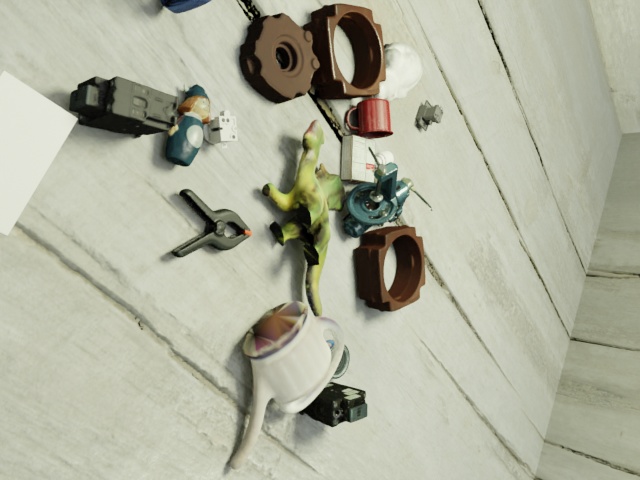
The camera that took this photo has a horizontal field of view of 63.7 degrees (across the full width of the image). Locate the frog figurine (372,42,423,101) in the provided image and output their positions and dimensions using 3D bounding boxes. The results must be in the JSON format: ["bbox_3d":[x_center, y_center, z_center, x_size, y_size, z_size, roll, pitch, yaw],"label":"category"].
[{"bbox_3d":[0.187,-0.415,1.294,0.163,0.123,0.134,-58,150,-42],"label":"frog figurine"}]

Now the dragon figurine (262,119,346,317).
[{"bbox_3d":[0.003,-0.057,1.127,0.247,0.122,0.403,-42,129,-47],"label":"dragon figurine"}]

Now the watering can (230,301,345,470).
[{"bbox_3d":[-0.082,0.270,1.034,0.353,0.104,0.220,-42,120,-29],"label":"watering can"}]
